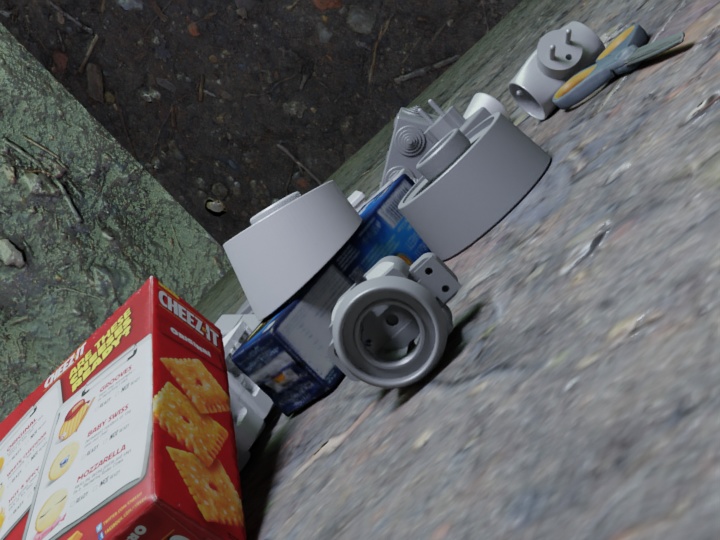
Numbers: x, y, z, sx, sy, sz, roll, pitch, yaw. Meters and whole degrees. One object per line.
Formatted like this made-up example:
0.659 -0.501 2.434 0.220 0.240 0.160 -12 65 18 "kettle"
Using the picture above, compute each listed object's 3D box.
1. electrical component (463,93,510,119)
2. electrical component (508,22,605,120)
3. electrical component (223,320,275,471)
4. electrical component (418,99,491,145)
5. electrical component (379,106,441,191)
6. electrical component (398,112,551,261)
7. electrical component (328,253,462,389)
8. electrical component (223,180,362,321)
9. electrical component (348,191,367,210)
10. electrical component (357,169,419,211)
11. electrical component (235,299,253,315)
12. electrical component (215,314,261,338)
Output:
0.112 -0.136 1.061 0.065 0.044 0.044 -51 8 -14 "electrical component"
0.166 -0.174 0.897 0.077 0.043 0.079 -45 -17 -7 "electrical component"
-0.109 0.109 0.778 0.089 0.061 0.150 -42 7 16 "electrical component"
0.085 -0.124 0.989 0.047 0.076 0.066 -49 8 -34 "electrical component"
0.052 -0.114 1.077 0.099 0.048 0.099 -72 -4 -75 "electrical component"
0.074 -0.065 0.763 0.108 0.060 0.108 -43 7 7 "electrical component"
0.016 0.028 0.556 0.078 0.058 0.057 -43 4 10 "electrical component"
-0.045 -0.017 0.750 0.099 0.064 0.099 -31 3 2 "electrical component"
-0.016 -0.039 1.178 0.100 0.048 0.099 -44 7 1 "electrical component"
0.019 -0.040 0.983 0.100 0.048 0.099 -41 7 25 "electrical component"
-0.059 0.022 1.036 0.109 0.056 0.108 -41 8 23 "electrical component"
-0.115 0.074 0.875 0.077 0.065 0.047 -1 15 7 "electrical component"
